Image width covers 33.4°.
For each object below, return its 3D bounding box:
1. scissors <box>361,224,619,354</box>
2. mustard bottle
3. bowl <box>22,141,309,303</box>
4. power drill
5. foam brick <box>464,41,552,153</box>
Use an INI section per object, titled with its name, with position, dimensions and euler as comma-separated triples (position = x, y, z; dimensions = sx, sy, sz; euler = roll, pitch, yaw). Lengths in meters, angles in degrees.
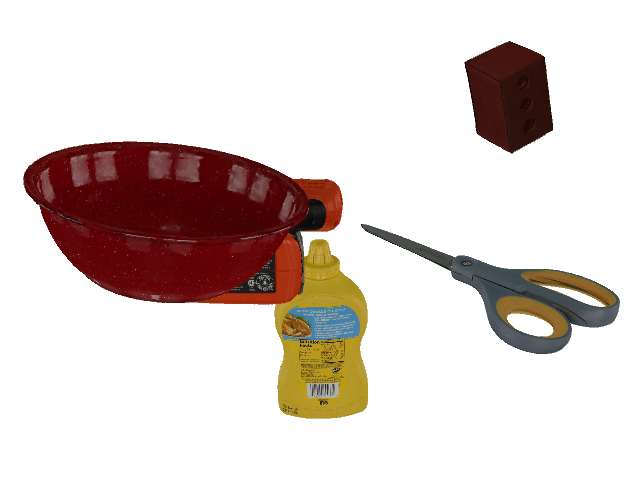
[scissors]
position = 0.100, 0.031, 0.731
dimensions = 0.202, 0.016, 0.096
euler = 14, 33, 24
[mustard bottle]
position = 0.001, 0.090, 1.107
dimensions = 0.096, 0.192, 0.058
euler = -1, 23, 1
[bowl]
position = -0.090, -0.007, 0.616
dimensions = 0.162, 0.055, 0.162
euler = 7, 21, -3
[power drill]
position = -0.076, -0.009, 0.879
dimensions = 0.184, 0.057, 0.187
euler = -2, 21, 4
[foam brick]
position = 0.170, -0.130, 0.959
dimensions = 0.053, 0.078, 0.051
euler = -29, 37, -16
